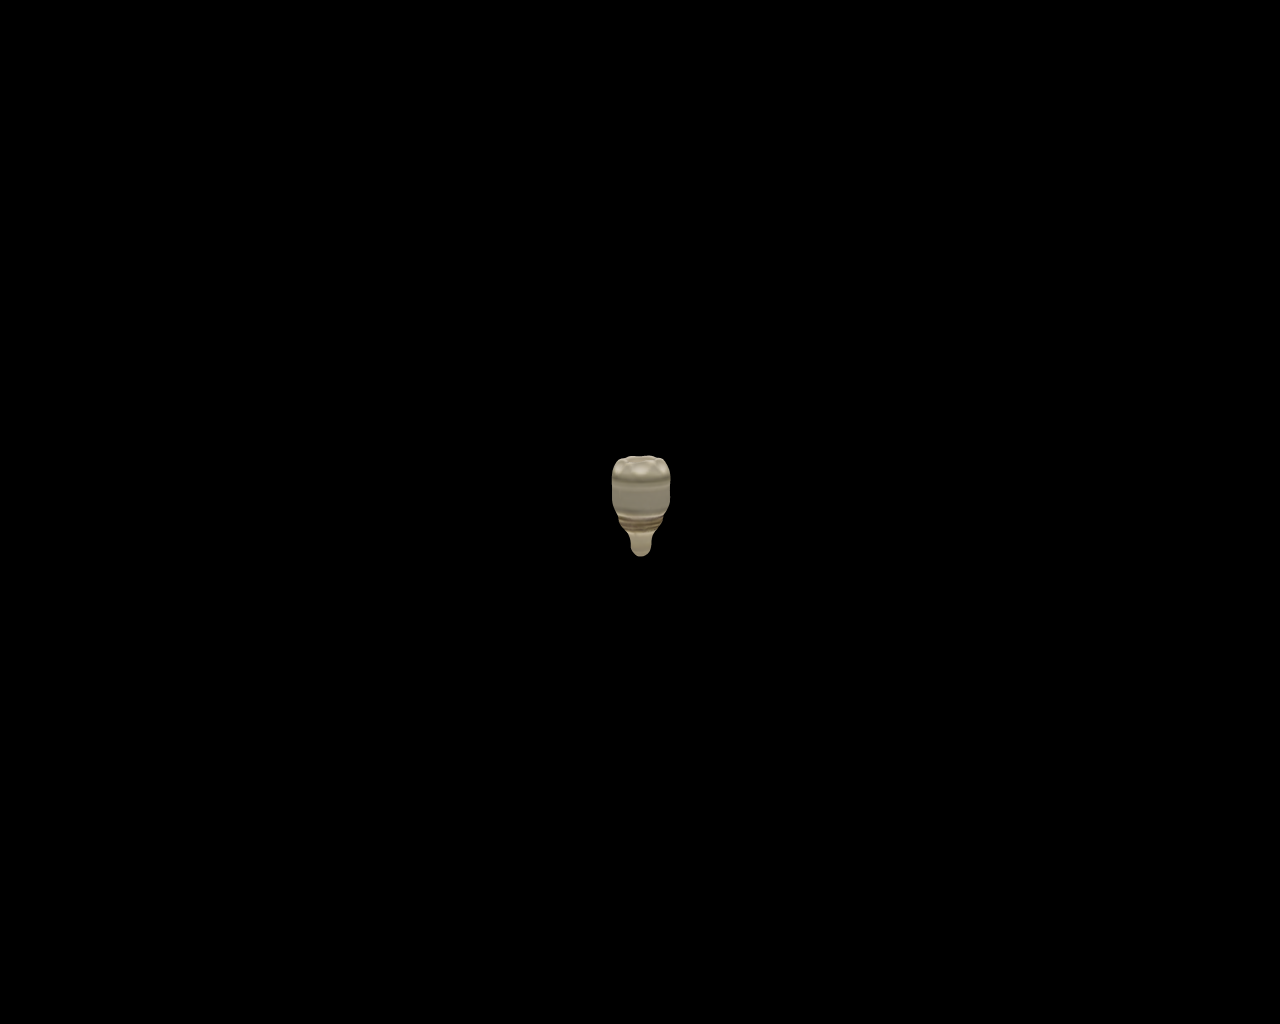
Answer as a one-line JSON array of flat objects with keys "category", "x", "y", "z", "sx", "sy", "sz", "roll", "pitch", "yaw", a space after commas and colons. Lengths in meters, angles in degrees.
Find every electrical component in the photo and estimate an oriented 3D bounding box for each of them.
[{"category": "electrical component", "x": 0.001, "y": -0.003, "z": 0.650, "sx": 0.035, "sy": 0.061, "sz": 0.035, "roll": 0, "pitch": 11, "yaw": 0}]
